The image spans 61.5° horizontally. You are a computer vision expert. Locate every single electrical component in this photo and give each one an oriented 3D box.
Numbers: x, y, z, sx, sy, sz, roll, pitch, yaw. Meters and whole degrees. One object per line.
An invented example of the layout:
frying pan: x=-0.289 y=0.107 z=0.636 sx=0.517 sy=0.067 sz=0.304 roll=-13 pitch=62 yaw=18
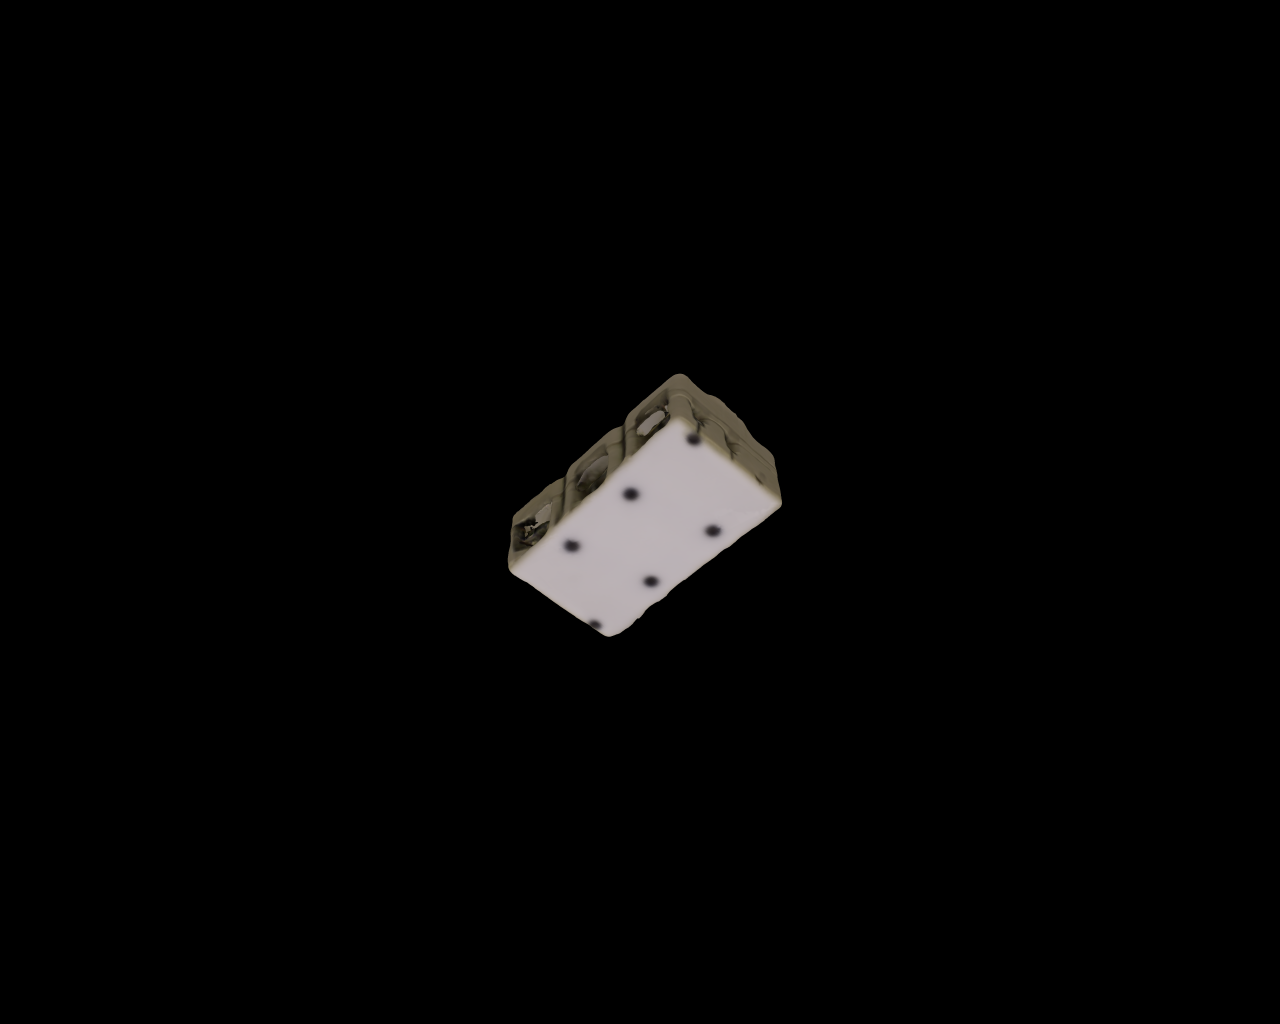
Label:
electrical component: x=0.001 y=-0.003 z=0.650 sx=0.089 sy=0.062 sz=0.150 roll=39 pitch=-62 yaw=-25
